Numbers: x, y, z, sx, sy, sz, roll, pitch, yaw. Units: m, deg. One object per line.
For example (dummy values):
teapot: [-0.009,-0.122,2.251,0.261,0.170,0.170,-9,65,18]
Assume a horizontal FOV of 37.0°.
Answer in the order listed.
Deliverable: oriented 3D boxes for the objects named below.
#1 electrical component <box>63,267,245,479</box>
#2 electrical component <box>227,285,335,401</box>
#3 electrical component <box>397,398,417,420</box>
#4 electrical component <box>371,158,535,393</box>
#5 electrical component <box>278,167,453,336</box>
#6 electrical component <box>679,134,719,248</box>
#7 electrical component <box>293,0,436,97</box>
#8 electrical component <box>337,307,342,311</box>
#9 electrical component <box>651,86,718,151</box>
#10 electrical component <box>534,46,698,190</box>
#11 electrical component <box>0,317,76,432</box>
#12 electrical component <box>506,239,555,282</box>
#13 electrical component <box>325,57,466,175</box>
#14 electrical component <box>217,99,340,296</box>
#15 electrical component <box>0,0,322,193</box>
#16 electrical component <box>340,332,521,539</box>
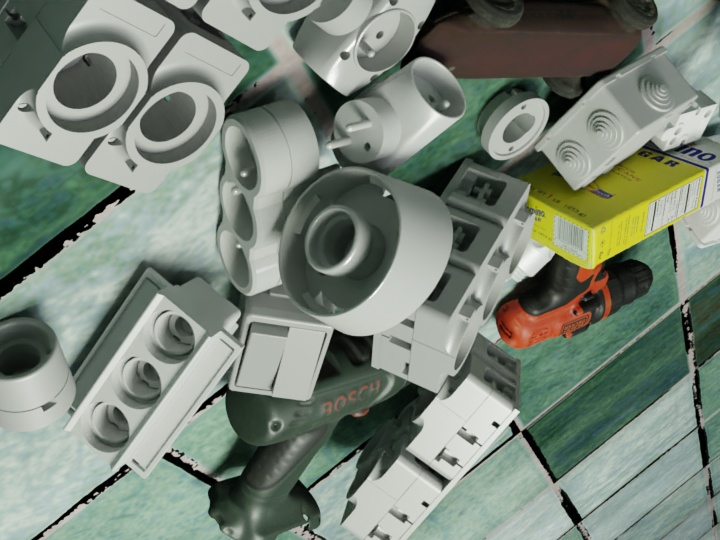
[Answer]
electrical component: [-0.135,0.066,0.711,0.121,0.079,0.063,-52,175,20]
electrical component: [-0.054,0.042,0.751,0.062,0.061,0.096,9,132,-11]
electrical component: [0.078,0.155,1.036,0.080,0.080,0.051,-52,168,20]
electrical component: [0.071,0.005,0.792,0.150,0.062,0.089,-56,161,-35]
electrical component: [0.003,-0.011,0.631,0.099,0.099,0.064,-49,141,15]
electrical component: [0.327,-0.076,0.985,0.100,0.099,0.048,-15,154,-34]
electrical component: [-0.006,-0.146,0.600,0.077,0.044,0.079,-47,148,12]
electrical component: [0.000,0.000,0.792,0.055,0.045,0.045,-33,148,-10]
electrical component: [0.249,-0.132,0.871,0.066,0.055,0.048,-19,143,-30]
electrical component: [0.193,-0.112,0.807,0.100,0.048,0.099,-31,170,-36]
electrical component: [-0.204,0.062,0.651,0.055,0.055,0.047,-25,142,-23]
electrical component: [0.133,-0.010,0.918,0.062,0.043,0.043,-46,148,14]
electrical component: [0.011,-0.085,0.635,0.077,0.044,0.079,-36,171,41]
electrical component: [-0.045,-0.048,0.677,0.074,0.052,0.138,-21,144,-27]
electrical component: [-0.092,-0.131,0.516,0.186,0.060,0.105,-49,147,15]
electrical component: [0.060,0.150,0.948,0.186,0.060,0.105,-52,-176,20]
